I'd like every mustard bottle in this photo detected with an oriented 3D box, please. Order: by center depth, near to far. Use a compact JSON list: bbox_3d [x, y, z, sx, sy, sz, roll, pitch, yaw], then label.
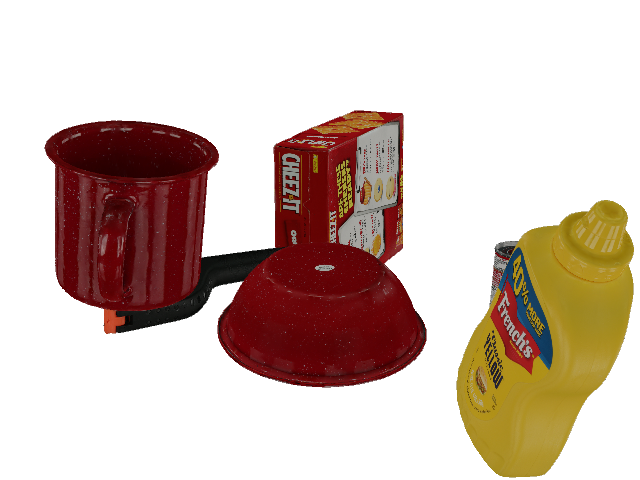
[{"bbox_3d":[0.132,0.049,0.612,0.058,0.096,0.192,2,-42,-12],"label":"mustard bottle"}]

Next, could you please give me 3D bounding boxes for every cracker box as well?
[{"bbox_3d":[0.023,-0.043,1.151,0.072,0.164,0.213,7,18,24],"label":"cracker box"}]

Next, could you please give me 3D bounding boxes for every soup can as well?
[{"bbox_3d":[0.235,0.059,1.255,0.068,0.102,0.068,2,16,-1],"label":"soup can"}]

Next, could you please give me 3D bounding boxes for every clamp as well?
[{"bbox_3d":[-0.137,0.023,1.002,0.165,0.036,0.209,25,36,29],"label":"clamp"}]

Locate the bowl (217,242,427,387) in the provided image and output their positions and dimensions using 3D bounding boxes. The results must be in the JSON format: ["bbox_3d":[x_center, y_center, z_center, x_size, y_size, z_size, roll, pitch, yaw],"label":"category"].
[{"bbox_3d":[0.002,0.045,0.811,0.162,0.055,0.162,1,25,-1],"label":"bowl"}]

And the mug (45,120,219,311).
[{"bbox_3d":[-0.105,-0.008,0.583,0.093,0.081,0.117,4,24,-6],"label":"mug"}]
